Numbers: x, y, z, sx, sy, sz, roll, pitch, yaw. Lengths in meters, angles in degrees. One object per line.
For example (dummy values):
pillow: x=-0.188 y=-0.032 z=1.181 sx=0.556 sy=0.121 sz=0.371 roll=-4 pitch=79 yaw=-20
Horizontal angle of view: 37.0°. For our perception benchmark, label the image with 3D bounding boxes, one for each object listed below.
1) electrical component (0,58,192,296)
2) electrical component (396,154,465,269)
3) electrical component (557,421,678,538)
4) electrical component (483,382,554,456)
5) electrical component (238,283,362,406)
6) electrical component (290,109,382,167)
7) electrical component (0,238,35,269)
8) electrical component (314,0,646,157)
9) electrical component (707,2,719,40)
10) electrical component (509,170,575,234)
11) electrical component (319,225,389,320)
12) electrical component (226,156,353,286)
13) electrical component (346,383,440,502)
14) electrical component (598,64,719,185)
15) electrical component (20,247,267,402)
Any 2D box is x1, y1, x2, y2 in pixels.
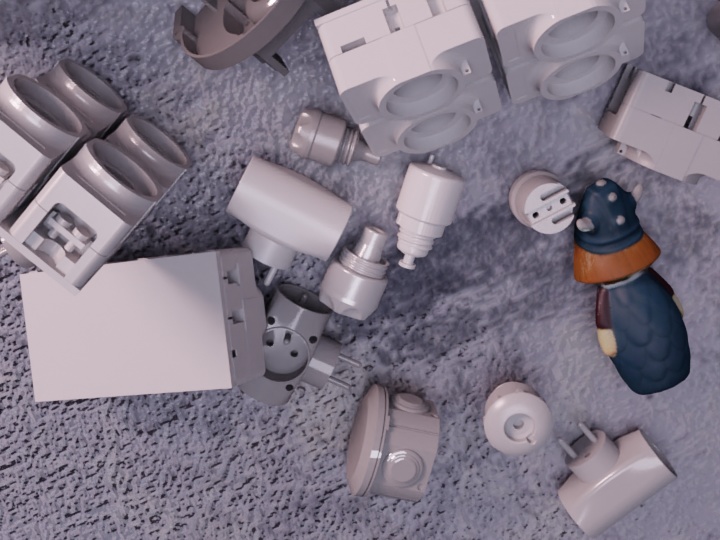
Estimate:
electrical component: x=-0.173 y=-0.067 z=0.660 sx=0.105 sy=0.186 sz=0.060 roll=41 pitch=103 yaw=-10
electrical component: x=0.044 y=-0.038 z=0.740 sx=0.040 sy=0.040 sz=0.078 roll=17 pitch=107 yaw=-4
electrical component: x=0.178 y=0.145 z=0.789 sx=0.077 sy=0.043 sz=0.079 roll=-40 pitch=102 yaw=12
electrical component: x=0.110 y=0.100 z=0.767 sx=0.048 sy=0.062 sz=0.048 roll=0 pitch=106 yaw=1
electrical component: x=-0.039 y=0.061 z=0.769 sx=0.079 sy=0.044 sz=0.077 roll=25 pitch=105 yaw=-6
electrical component: x=-0.015 y=-0.086 z=0.730 sx=0.061 sy=0.035 sz=0.035 roll=18 pitch=106 yaw=-6
electrical component: x=-0.216 y=-0.025 z=0.730 sx=0.079 sy=0.077 sz=0.044 roll=-26 pitch=104 yaw=9
electrical component: x=0.079 y=-0.139 z=0.667 sx=0.186 sy=0.105 sz=0.060 roll=-21 pitch=71 yaw=7
electrical component: x=0.291 y=-0.174 z=0.685 sx=0.078 sy=0.057 sz=0.113 roll=40 pitch=103 yaw=-10
electrical component: x=0.125 y=-0.046 z=0.731 sx=0.040 sy=0.046 sz=0.040 roll=0 pitch=103 yaw=-2
electrical component: x=0.000 y=0.000 z=0.751 sx=0.043 sy=0.043 sz=0.062 roll=22 pitch=104 yaw=-5
electrical component: x=-0.057 y=-0.027 z=0.744 sx=0.077 sy=0.043 sz=0.079 roll=27 pitch=105 yaw=-7
electrical component: x=0.022 y=0.125 z=0.769 sx=0.051 sy=0.080 sz=0.080 roll=13 pitch=106 yaw=-8
electrical component: x=0.210 y=-0.093 z=0.715 sx=0.089 sy=0.050 sz=0.055 roll=20 pitch=106 yaw=-5
electrical component: x=-0.146 y=0.037 z=0.733 sx=0.150 sy=0.062 sz=0.089 roll=-6 pitch=92 yaw=19
